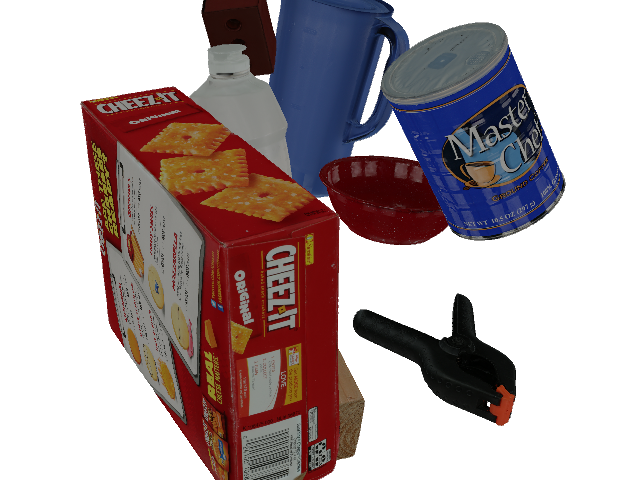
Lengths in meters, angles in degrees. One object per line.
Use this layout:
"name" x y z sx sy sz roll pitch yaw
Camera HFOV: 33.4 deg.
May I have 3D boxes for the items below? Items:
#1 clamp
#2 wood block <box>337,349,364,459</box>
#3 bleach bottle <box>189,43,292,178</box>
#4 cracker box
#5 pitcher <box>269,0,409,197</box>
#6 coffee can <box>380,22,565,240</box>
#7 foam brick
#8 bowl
"clamp" 0.121 0.097 0.928 0.120 0.039 0.172 -19 38 -29
"wood block" -0.036 0.128 1.115 0.090 0.090 0.206 -9 42 -19
"bleach bottle" -0.068 -0.028 0.841 0.103 0.251 0.068 9 26 28
"cracker box" -0.066 0.021 0.617 0.072 0.164 0.214 -14 31 -24
"pitcher" 0.006 -0.175 1.272 0.145 0.243 0.149 7 23 -13
"coffee can" 0.122 -0.086 0.847 0.103 0.140 0.103 -22 30 13
"foam brick" -0.072 -0.192 0.964 0.053 0.051 0.078 -6 -42 7
"bowl" 0.076 -0.038 1.117 0.162 0.055 0.162 5 22 -2
